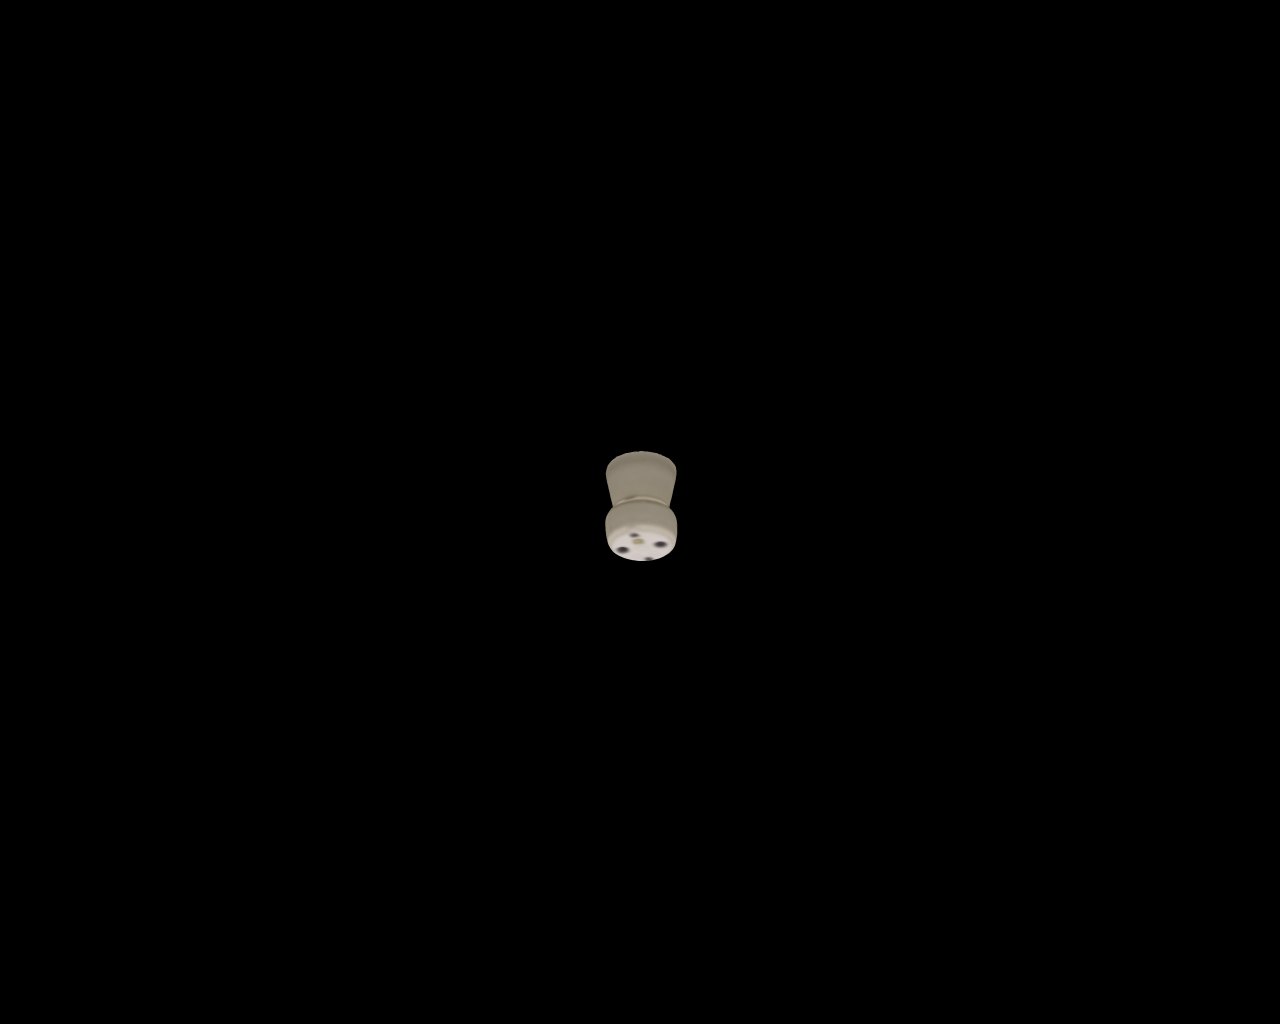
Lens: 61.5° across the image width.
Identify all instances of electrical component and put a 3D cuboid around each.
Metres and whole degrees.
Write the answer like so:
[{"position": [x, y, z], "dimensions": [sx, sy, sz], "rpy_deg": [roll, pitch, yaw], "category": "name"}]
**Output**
[{"position": [0.001, -0.003, 0.650], "dimensions": [0.045, 0.055, 0.044], "rpy_deg": [0, -31, 0], "category": "electrical component"}]
